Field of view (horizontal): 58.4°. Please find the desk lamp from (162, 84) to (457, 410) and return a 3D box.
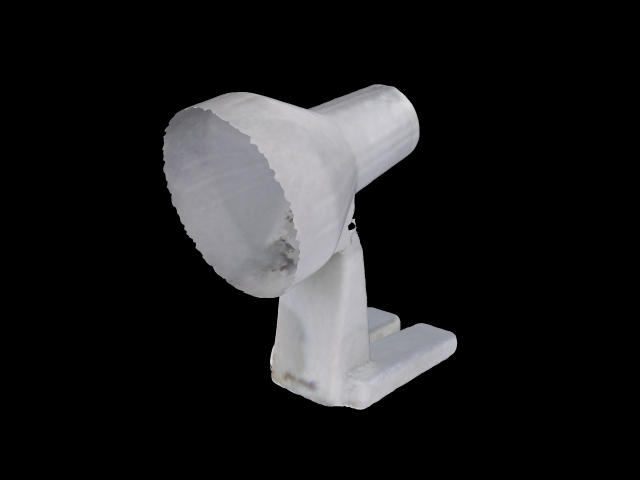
[{"bbox_3d":[0.004,0.001,0.400,0.117,0.214,0.204,14,20,42],"label":"desk lamp"}]
